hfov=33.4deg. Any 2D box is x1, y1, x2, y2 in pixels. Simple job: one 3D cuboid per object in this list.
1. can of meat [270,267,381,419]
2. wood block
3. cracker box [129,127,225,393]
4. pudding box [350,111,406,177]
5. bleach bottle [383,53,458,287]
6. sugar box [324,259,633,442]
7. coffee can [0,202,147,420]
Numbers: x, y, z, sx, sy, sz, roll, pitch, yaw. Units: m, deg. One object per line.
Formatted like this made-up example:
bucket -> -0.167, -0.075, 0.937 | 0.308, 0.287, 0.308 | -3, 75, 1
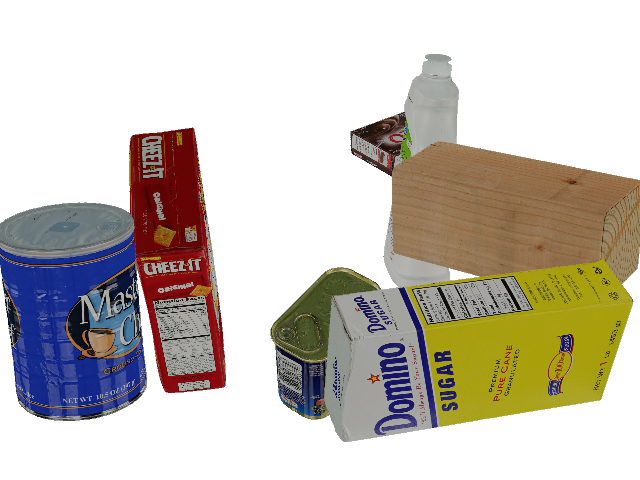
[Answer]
can of meat -> 0.006, 0.087, 0.891 | 0.057, 0.084, 0.102 | 27, 51, 25
wood block -> 0.175, -0.020, 0.969 | 0.206, 0.090, 0.090 | 15, 30, 34
cracker box -> -0.142, 0.023, 1.054 | 0.072, 0.164, 0.214 | -7, -42, -5
pudding box -> 0.111, -0.133, 1.454 | 0.113, 0.039, 0.090 | -25, 39, -30
bleach bottle -> 0.117, -0.077, 1.175 | 0.068, 0.251, 0.102 | 0, 25, -10
sugar box -> 0.093, 0.068, 0.650 | 0.176, 0.093, 0.048 | -9, 41, -14
coffee can -> -0.191, 0.053, 0.826 | 0.103, 0.140, 0.103 | -1, 21, 0
